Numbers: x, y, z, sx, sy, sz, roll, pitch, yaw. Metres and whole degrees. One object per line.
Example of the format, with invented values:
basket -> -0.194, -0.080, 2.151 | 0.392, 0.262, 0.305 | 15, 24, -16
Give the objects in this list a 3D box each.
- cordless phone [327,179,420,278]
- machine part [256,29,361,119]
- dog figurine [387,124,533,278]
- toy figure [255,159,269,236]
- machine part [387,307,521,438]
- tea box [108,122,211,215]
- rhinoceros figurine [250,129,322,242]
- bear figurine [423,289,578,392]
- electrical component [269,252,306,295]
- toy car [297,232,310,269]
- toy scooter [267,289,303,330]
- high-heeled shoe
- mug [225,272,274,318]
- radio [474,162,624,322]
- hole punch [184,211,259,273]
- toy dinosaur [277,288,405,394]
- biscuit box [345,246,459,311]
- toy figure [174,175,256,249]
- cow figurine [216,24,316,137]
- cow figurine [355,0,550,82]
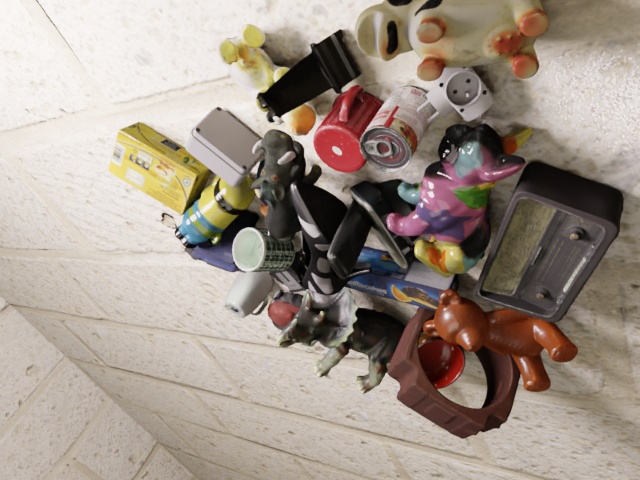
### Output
cordless phone -> 0.082, 0.008, 0.814 | 0.089, 0.184, 0.146 | -11, 125, 38
machine part -> -0.017, -0.207, 0.702 | 0.084, 0.139, 0.039 | 59, 179, -37
dog figurine -> 0.203, -0.057, 0.718 | 0.191, 0.108, 0.219 | 42, 140, -12
toy figure -> -0.076, -0.071, 0.944 | 0.064, 0.058, 0.154 | 0, 134, 4
machine part -> 0.232, 0.217, 0.927 | 0.201, 0.201, 0.087 | 30, 144, 3
tea box -> -0.299, -0.134, 1.006 | 0.170, 0.068, 0.098 | 31, 121, 2
rhinoceros figurine -> -0.058, -0.085, 0.829 | 0.073, 0.112, 0.190 | 30, 139, 28
bear figurine -> 0.274, 0.151, 0.847 | 0.196, 0.132, 0.120 | 9, 128, -16
electrical component -> -0.063, 0.054, 1.091 | 0.075, 0.048, 0.119 | -10, 128, 42
toy car -> -0.002, -0.003, 0.974 | 0.074, 0.056, 0.201 | 24, 142, 22
toy scooter -> -0.035, 0.149, 1.157 | 0.184, 0.075, 0.135 | 14, 140, 19
high-heeled shoe -> -0.017, 0.002, 0.869 | 0.145, 0.086, 0.248 | -10, 132, 34
mug -> -0.160, 0.126, 1.195 | 0.081, 0.107, 0.109 | 9, 135, 32
radio -> 0.309, 0.012, 0.741 | 0.131, 0.073, 0.229 | 21, 143, 16
hole punch -> -0.187, -0.007, 1.062 | 0.142, 0.116, 0.092 | 21, 134, 15
toy dinosaur -> 0.095, 0.197, 1.069 | 0.405, 0.131, 0.192 | 18, 127, -21
biscuit box -> 0.136, 0.066, 0.944 | 0.203, 0.059, 0.062 | 13, 139, 25
toy figure -> -0.189, -0.050, 0.981 | 0.180, 0.089, 0.082 | -39, 123, 15
cow figurine -> -0.076, -0.217, 0.761 | 0.167, 0.068, 0.098 | 51, 176, -20
cow figurine -> 0.133, -0.230, 0.572 | 0.195, 0.127, 0.085 | 2, 136, 15
